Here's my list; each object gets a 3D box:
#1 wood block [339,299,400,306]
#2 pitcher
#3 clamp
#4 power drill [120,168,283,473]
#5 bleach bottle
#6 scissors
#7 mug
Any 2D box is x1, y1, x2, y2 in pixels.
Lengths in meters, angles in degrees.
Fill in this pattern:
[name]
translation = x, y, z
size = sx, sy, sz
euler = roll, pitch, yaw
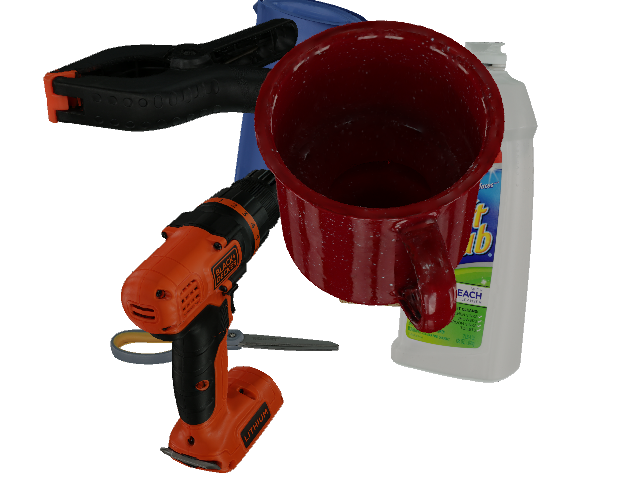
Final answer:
[wood block]
translation = 0.074, 0.005, 1.545
size = 0.091, 0.090, 0.206
euler = 4, 26, -1
[pitcher]
translation = -0.023, -0.163, 1.286
size = 0.144, 0.243, 0.149
euler = 6, 23, -15
[clamp]
translation = -0.071, -0.097, 0.618
size = 0.171, 0.039, 0.120
euler = -3, 25, -11
[power drill]
translation = -0.070, 0.058, 0.779
size = 0.057, 0.188, 0.184
euler = 11, 34, 26
[bleach bottle]
translation = 0.111, -0.024, 0.814
size = 0.103, 0.251, 0.067
euler = 9, 13, 32
[scissors]
translation = -0.091, 0.080, 0.980
size = 0.201, 0.016, 0.096
euler = -4, 33, -11
[mug]
translation = 0.027, -0.017, 0.422
size = 0.093, 0.117, 0.081
euler = -19, -30, -9
